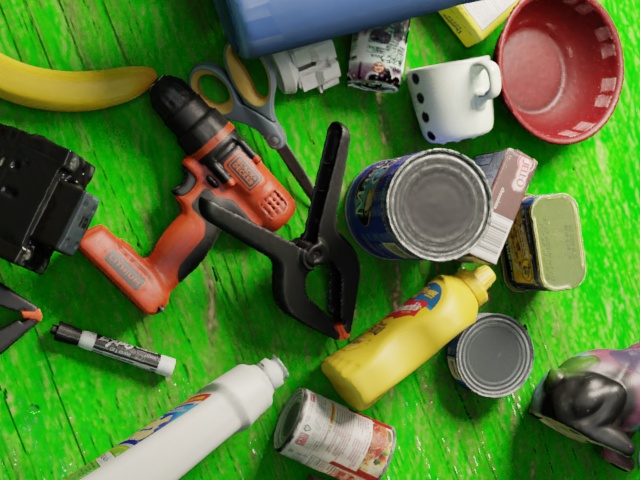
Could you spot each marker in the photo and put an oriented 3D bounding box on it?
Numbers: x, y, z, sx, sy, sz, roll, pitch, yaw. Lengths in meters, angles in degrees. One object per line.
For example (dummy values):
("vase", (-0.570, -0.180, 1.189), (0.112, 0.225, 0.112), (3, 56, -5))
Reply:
("marker", (-0.197, 0.103, 1.012), (0.121, 0.020, 0.020), (20, 85, -13))

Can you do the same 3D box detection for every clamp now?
("clamp", (-0.342, 0.064, 0.966), (0.171, 0.039, 0.120), (-13, 99, -18))
("clamp", (-0.007, 0.001, 1.018), (0.164, 0.036, 0.210), (-37, 120, -17))

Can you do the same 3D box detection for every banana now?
("banana", (-0.253, -0.154, 0.989), (0.197, 0.037, 0.069), (15, 87, -13))

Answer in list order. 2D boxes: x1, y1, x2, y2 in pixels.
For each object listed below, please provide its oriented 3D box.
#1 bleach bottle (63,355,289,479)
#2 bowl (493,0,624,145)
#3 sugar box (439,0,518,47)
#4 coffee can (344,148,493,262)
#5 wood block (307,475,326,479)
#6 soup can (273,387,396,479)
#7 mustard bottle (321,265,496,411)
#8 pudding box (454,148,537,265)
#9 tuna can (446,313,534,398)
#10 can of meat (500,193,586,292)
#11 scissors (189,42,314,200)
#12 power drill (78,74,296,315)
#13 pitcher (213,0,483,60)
("bleach bottle", (-0.137, 0.191, 0.995), (0.250, 0.103, 0.068), (-35, 94, -18))
("bowl", (0.232, -0.176, 1.090), (0.161, 0.055, 0.162), (-1, 92, -27))
("sugar box", (0.191, -0.290, 1.096), (0.176, 0.048, 0.093), (-42, 99, -14))
("coffee can", (0.091, -0.031, 1.020), (0.102, 0.140, 0.103), (0, 90, -14))
("wood block", (0.077, 0.311, 1.042), (0.206, 0.091, 0.090), (21, 86, -13))
("soup can", (0.014, 0.193, 1.038), (0.102, 0.069, 0.068), (26, 84, -12))
("mustard bottle", (0.094, 0.087, 1.044), (0.191, 0.096, 0.058), (-36, 97, -11))
("pudding box", (0.165, -0.033, 1.065), (0.039, 0.090, 0.113), (26, 84, -11))
("tuna can", (0.174, 0.117, 1.095), (0.086, 0.034, 0.086), (0, 90, -14))
("can of meat", (0.223, 0.003, 1.082), (0.057, 0.084, 0.102), (-9, 92, -14))
("scissors", (-0.063, -0.103, 1.040), (0.096, 0.016, 0.202), (-7, 118, 22))
("power drill", (-0.141, -0.037, 1.006), (0.187, 0.057, 0.184), (-44, 100, -10))
("pitcher", (0.027, -0.248, 0.937), (0.242, 0.145, 0.149), (-19, 130, -8))
